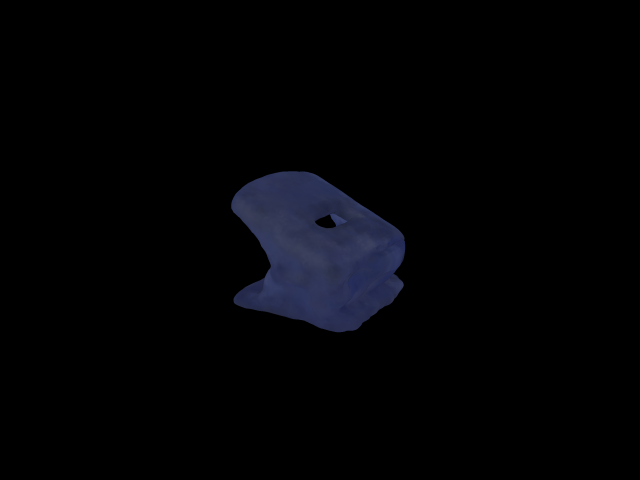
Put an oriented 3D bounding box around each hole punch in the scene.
[{"bbox_3d":[0.004,0.001,0.400,0.100,0.091,0.109,9,19,29],"label":"hole punch"}]
